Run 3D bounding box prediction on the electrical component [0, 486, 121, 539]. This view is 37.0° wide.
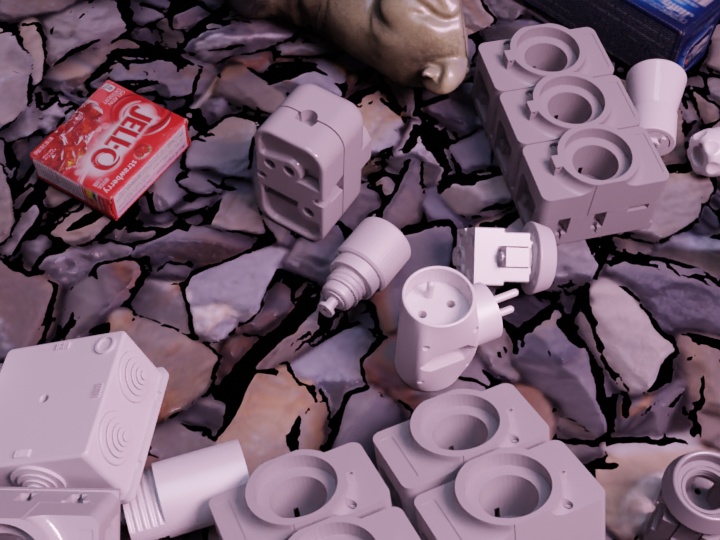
[{"bbox_3d":[-0.220,0.167,0.537,0.186,0.060,0.105,1,92,-1],"label":"electrical component"}]

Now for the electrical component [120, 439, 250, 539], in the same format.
[{"bbox_3d":[-0.103,0.128,0.609,0.081,0.043,0.043,-15,57,-11],"label":"electrical component"}]

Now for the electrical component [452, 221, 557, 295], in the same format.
[{"bbox_3d":[0.096,-0.008,0.703,0.055,0.066,0.048,1,90,-10],"label":"electrical component"}]

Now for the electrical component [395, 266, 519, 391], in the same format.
[{"bbox_3d":[0.061,0.031,0.661,0.079,0.077,0.043,-19,58,-15],"label":"electrical component"}]

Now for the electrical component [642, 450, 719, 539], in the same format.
[{"bbox_3d":[0.191,0.132,0.608,0.048,0.055,0.066,23,58,13],"label":"electrical component"}]

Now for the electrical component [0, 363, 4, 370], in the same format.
[{"bbox_3d":[-0.241,0.073,0.625,0.042,0.081,0.063,-11,83,19],"label":"electrical component"}]

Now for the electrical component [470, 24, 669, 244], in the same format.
[{"bbox_3d":[0.145,-0.099,0.763,0.089,0.061,0.150,-10,56,-9],"label":"electrical component"}]

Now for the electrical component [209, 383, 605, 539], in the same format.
[{"bbox_3d":[0.025,0.136,0.576,0.186,0.060,0.105,-19,36,-15],"label":"electrical component"}]

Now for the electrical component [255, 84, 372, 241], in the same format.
[{"bbox_3d":[-0.031,-0.074,0.719,0.054,0.095,0.059,28,59,16],"label":"electrical component"}]

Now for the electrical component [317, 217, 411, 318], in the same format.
[{"bbox_3d":[0.000,0.000,0.702,0.040,0.040,0.078,31,60,18],"label":"electrical component"}]

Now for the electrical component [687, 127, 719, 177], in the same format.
[{"bbox_3d":[0.270,-0.089,0.776,0.061,0.035,0.035,-15,57,-14],"label":"electrical component"}]

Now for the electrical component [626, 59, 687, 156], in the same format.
[{"bbox_3d":[0.216,-0.116,0.790,0.044,0.044,0.065,10,61,5],"label":"electrical component"}]

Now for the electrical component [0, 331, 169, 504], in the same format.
[{"bbox_3d":[-0.166,0.085,0.610,0.100,0.048,0.099,-10,46,21],"label":"electrical component"}]
